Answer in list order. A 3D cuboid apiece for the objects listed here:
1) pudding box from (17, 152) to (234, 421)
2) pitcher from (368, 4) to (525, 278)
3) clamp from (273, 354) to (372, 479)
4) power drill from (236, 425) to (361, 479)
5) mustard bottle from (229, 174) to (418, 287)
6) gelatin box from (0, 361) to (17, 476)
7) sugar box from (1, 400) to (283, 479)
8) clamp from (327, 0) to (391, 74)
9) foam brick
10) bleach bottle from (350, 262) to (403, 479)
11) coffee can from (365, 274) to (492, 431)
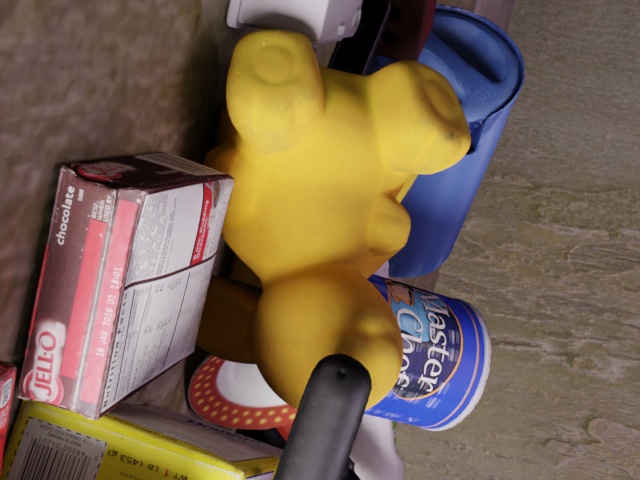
[{"bbox_3d":[-0.076,0.013,0.435,0.113,0.039,0.090,-25,130,-75],"label":"pudding box"},{"bbox_3d":[0.084,-0.083,0.939,0.149,0.145,0.243,-52,163,-33],"label":"pitcher"},{"bbox_3d":[-0.027,0.169,0.429,0.164,0.036,0.209,90,21,-55],"label":"clamp"},{"bbox_3d":[-0.019,0.196,0.711,0.057,0.184,0.187,-40,176,20],"label":"power drill"},{"bbox_3d":[-0.005,0.001,0.663,0.096,0.058,0.192,-2,126,-52],"label":"mustard bottle"},{"bbox_3d":[-0.123,0.079,0.303,0.089,0.030,0.073,-45,150,-69],"label":"gelatin box"},{"bbox_3d":[-0.065,0.105,0.481,0.176,0.093,0.048,60,48,-76],"label":"sugar box"},{"bbox_3d":[-0.004,-0.072,0.690,0.120,0.039,0.172,-37,147,-48],"label":"clamp"},{"bbox_3d":[0.061,-0.185,0.811,0.078,0.053,0.051,95,16,-47],"label":"foam brick"},{"bbox_3d":[0.034,0.130,0.883,0.102,0.068,0.251,20,64,-80],"label":"bleach bottle"},{"bbox_3d":[0.039,0.077,0.777,0.103,0.140,0.103,-31,-129,46],"label":"coffee can"}]
